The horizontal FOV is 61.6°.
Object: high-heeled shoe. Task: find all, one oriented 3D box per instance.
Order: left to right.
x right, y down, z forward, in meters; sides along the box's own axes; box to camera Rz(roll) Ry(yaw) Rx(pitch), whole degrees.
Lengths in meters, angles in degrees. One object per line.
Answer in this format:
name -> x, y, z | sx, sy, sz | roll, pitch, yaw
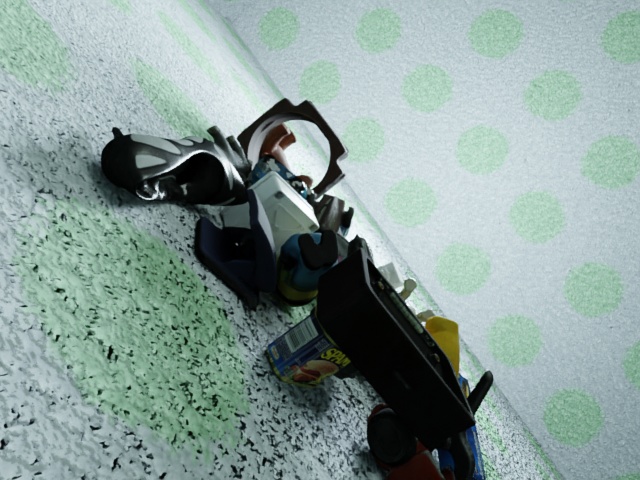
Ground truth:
high-heeled shoe -> -0.155, -0.069, 0.661 | 0.248, 0.086, 0.145 | 22, 19, -45

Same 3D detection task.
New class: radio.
radio -> 0.089, 0.126, 0.650 | 0.229, 0.073, 0.131 | 53, 13, -19

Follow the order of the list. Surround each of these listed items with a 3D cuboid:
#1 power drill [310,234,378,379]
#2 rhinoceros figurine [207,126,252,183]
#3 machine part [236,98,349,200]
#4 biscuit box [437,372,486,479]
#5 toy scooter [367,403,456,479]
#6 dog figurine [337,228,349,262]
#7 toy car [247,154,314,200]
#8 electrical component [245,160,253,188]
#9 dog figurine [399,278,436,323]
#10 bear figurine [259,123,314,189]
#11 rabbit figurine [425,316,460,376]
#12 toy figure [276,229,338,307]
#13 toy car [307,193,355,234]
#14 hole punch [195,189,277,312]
power drill -> 0.052, 0.112, 0.836 | 0.207, 0.086, 0.232 | -17, 98, -76
rhinoceros figurine -> -0.165, -0.116, 0.856 | 0.112, 0.073, 0.190 | 63, 9, -3
machine part -> -0.057, -0.171, 1.111 | 0.201, 0.201, 0.087 | 53, 9, 3
biscuit box -> 0.242, 0.335, 0.956 | 0.059, 0.063, 0.203 | 43, 33, -36
toy scooter -> 0.131, 0.302, 0.717 | 0.184, 0.075, 0.135 | 60, 13, 21
dog figurine -> 0.029, 0.041, 1.057 | 0.191, 0.108, 0.219 | 50, 6, 0
toy car -> -0.082, -0.082, 0.942 | 0.109, 0.103, 0.161 | 39, 5, 0
electrical component -> -0.115, -0.108, 1.032 | 0.102, 0.045, 0.078 | 55, 46, -5
dog figurine -> 0.136, 0.180, 1.132 | 0.190, 0.172, 0.121 | 110, -33, -60
bear figurine -> -0.068, -0.154, 1.215 | 0.196, 0.132, 0.120 | 48, 6, 11
rabbit figurine -> 0.154, 0.219, 0.950 | 0.121, 0.173, 0.162 | 97, 8, -49
toy figure -> -0.024, 0.041, 0.747 | 0.082, 0.089, 0.180 | 14, -17, -12
toy car -> -0.002, -0.003, 0.899 | 0.089, 0.202, 0.053 | 20, -33, 4
hole punch -> -0.092, 0.007, 0.704 | 0.115, 0.092, 0.142 | 50, 7, -29
